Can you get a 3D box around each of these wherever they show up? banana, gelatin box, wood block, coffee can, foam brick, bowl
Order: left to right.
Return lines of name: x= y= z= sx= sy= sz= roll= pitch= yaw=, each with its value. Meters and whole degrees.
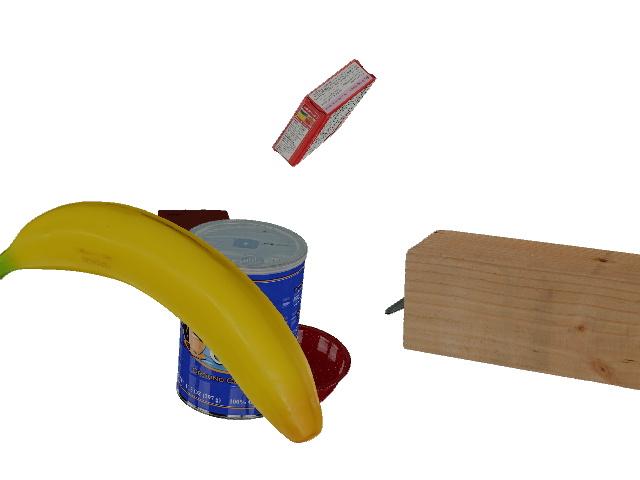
banana: x=-0.076 y=0.027 z=0.521 sx=0.198 sy=0.070 sz=0.037 roll=23 pitch=11 yaw=20
foam brick: x=-0.136 y=0.000 z=1.143 sx=0.078 sy=0.051 sz=0.053 roll=0 pitch=25 yaw=-10
coffee can: x=-0.068 y=0.065 z=0.905 sx=0.103 sy=0.140 sz=0.103 roll=5 pitch=22 yaw=-2
bowl: x=-0.045 y=0.160 z=1.269 sx=0.162 sy=0.055 sz=0.162 roll=3 pitch=25 yaw=-1
gelatin box: x=0.003 y=-0.116 z=0.961 sx=0.089 sy=0.030 sz=0.073 roll=-45 pitch=-5 yaw=-44
wood block: x=0.182 y=0.053 z=0.903 sx=0.206 sy=0.090 sz=0.090 roll=8 pitch=17 yaw=25

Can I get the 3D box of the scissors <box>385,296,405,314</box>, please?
scissors: x=0.127 y=0.040 z=1.259 sx=0.201 sy=0.016 sz=0.096 roll=-11 pitch=40 yaw=-36
